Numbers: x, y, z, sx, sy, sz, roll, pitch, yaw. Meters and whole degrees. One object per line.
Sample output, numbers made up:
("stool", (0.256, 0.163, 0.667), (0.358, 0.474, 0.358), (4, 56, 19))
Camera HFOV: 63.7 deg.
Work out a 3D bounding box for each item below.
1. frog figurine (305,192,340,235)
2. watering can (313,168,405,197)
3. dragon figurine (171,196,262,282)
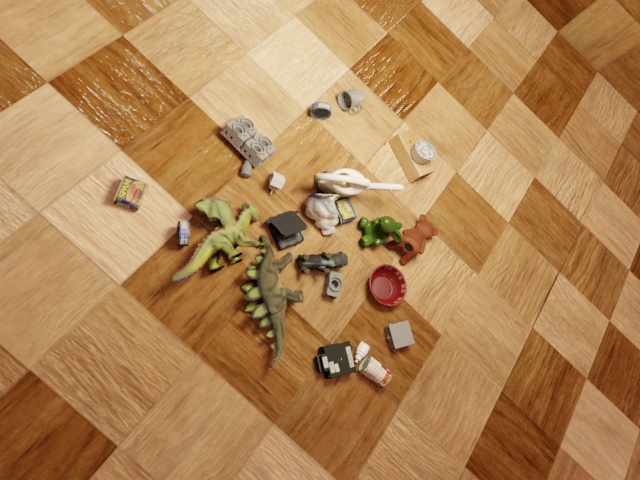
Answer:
("frog figurine", (0.006, -0.097, 1.930), (0.137, 0.158, 0.123), (8, 8, 24))
("watering can", (0.127, -0.213, 1.966), (0.347, 0.104, 0.224), (6, 0, -23))
("dragon figurine", (-0.351, -0.028, 1.731), (0.414, 0.244, 0.120), (-19, -11, -43))
